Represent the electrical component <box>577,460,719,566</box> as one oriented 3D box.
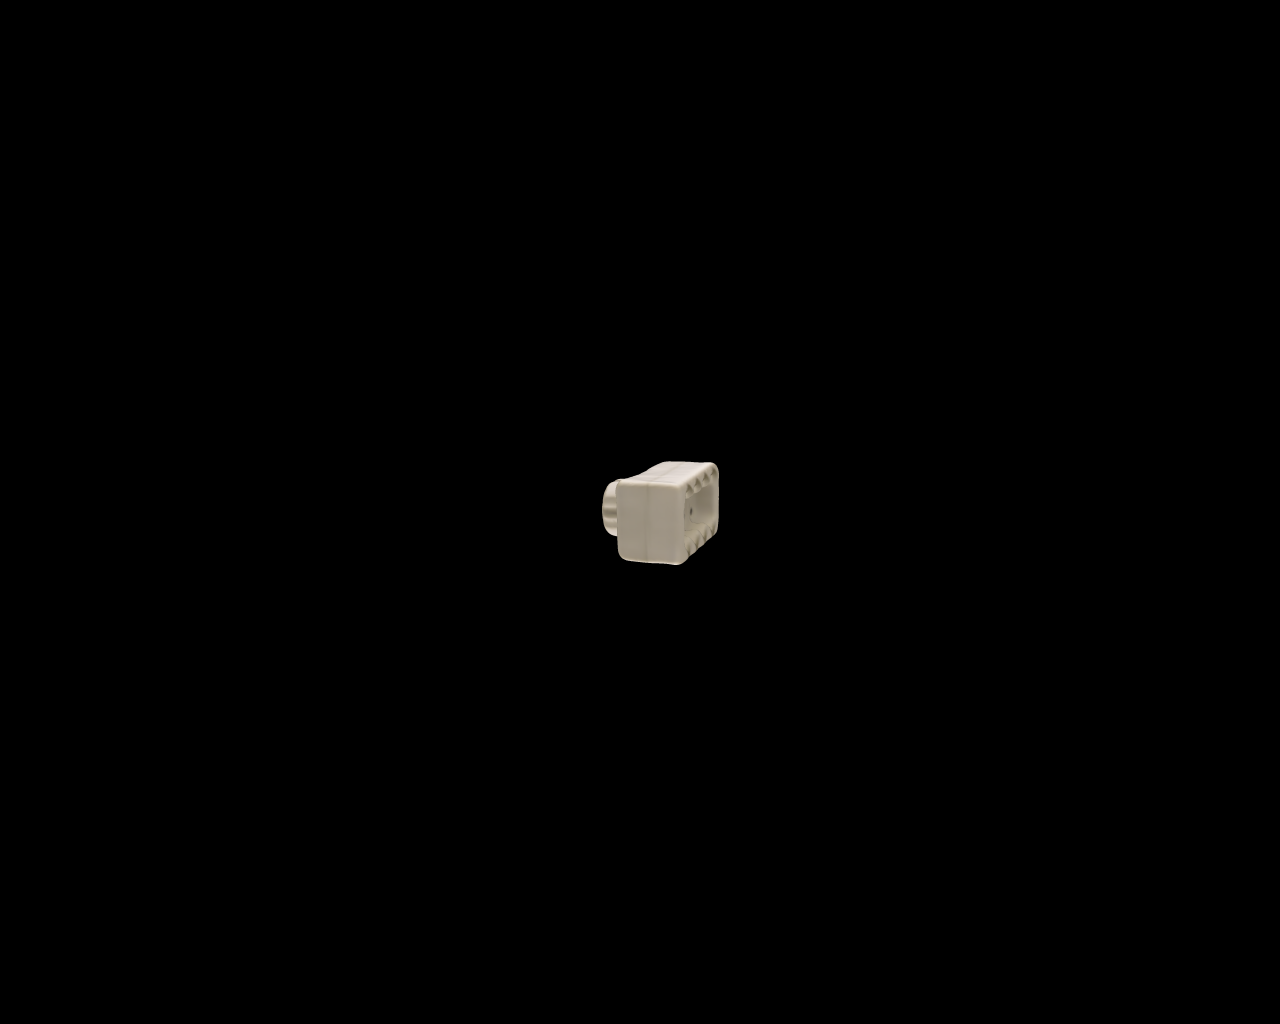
[{"bbox_3d":[0.001,-0.003,0.650,0.076,0.047,0.083,4,13,19],"label":"electrical component"}]
